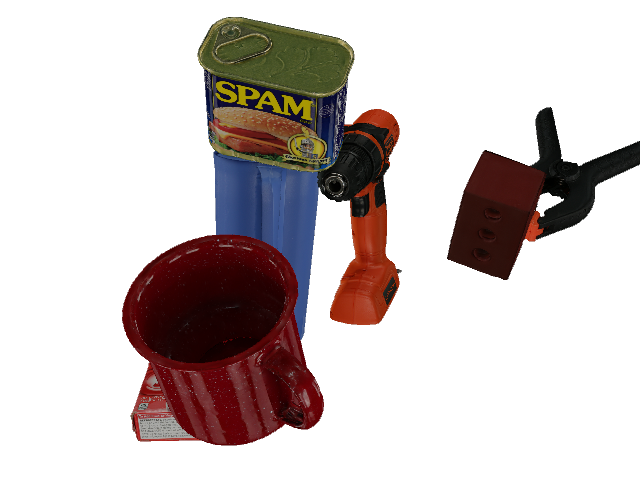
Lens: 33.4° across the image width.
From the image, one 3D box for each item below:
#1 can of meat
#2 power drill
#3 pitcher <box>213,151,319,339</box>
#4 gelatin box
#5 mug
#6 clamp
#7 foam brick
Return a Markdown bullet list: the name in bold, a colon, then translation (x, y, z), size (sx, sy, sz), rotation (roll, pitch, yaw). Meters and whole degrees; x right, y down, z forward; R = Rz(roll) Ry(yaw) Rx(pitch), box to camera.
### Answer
- **can of meat**: translation (-0.031, -0.098, 0.740), size (0.102, 0.057, 0.084), rotation (13, -37, 8)
- **power drill**: translation (0.039, -0.018, 1.017), size (0.057, 0.188, 0.184), rotation (6, 24, 16)
- **pitcher**: translation (-0.068, 0.009, 1.310), size (0.145, 0.243, 0.148), rotation (12, 15, 37)
- **gelatin box**: translation (-0.093, 0.120, 0.812), size (0.089, 0.030, 0.073), rotation (-2, 25, 4)
- **mug**: translation (-0.043, 0.062, 0.575), size (0.117, 0.081, 0.093), rotation (28, 57, 32)
- **clamp**: translation (0.241, -0.070, 1.087), size (0.120, 0.039, 0.171), rotation (29, 55, 31)
- **foam brick**: translation (0.136, -0.019, 0.829), size (0.053, 0.078, 0.051), rotation (21, 47, 13)
